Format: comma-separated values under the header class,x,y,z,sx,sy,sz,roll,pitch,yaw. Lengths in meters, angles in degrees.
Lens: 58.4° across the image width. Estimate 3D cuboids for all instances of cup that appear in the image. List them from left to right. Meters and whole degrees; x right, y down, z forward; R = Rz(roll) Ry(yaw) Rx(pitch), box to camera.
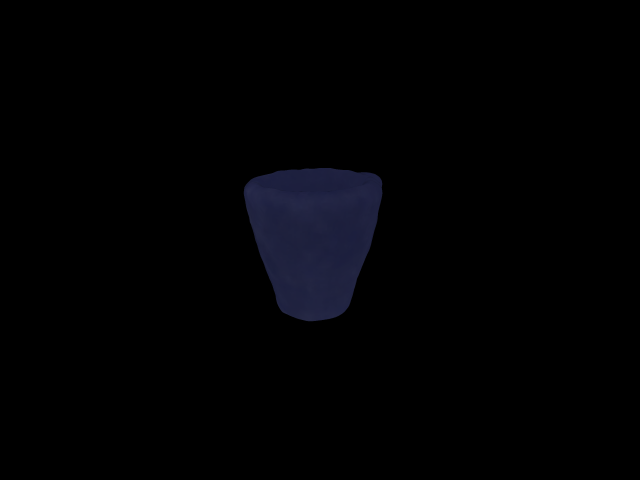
class,x,y,z,sx,sy,sz,roll,pitch,yaw
cup,0.004,0.001,0.400,0.091,0.095,0.118,14,22,38
